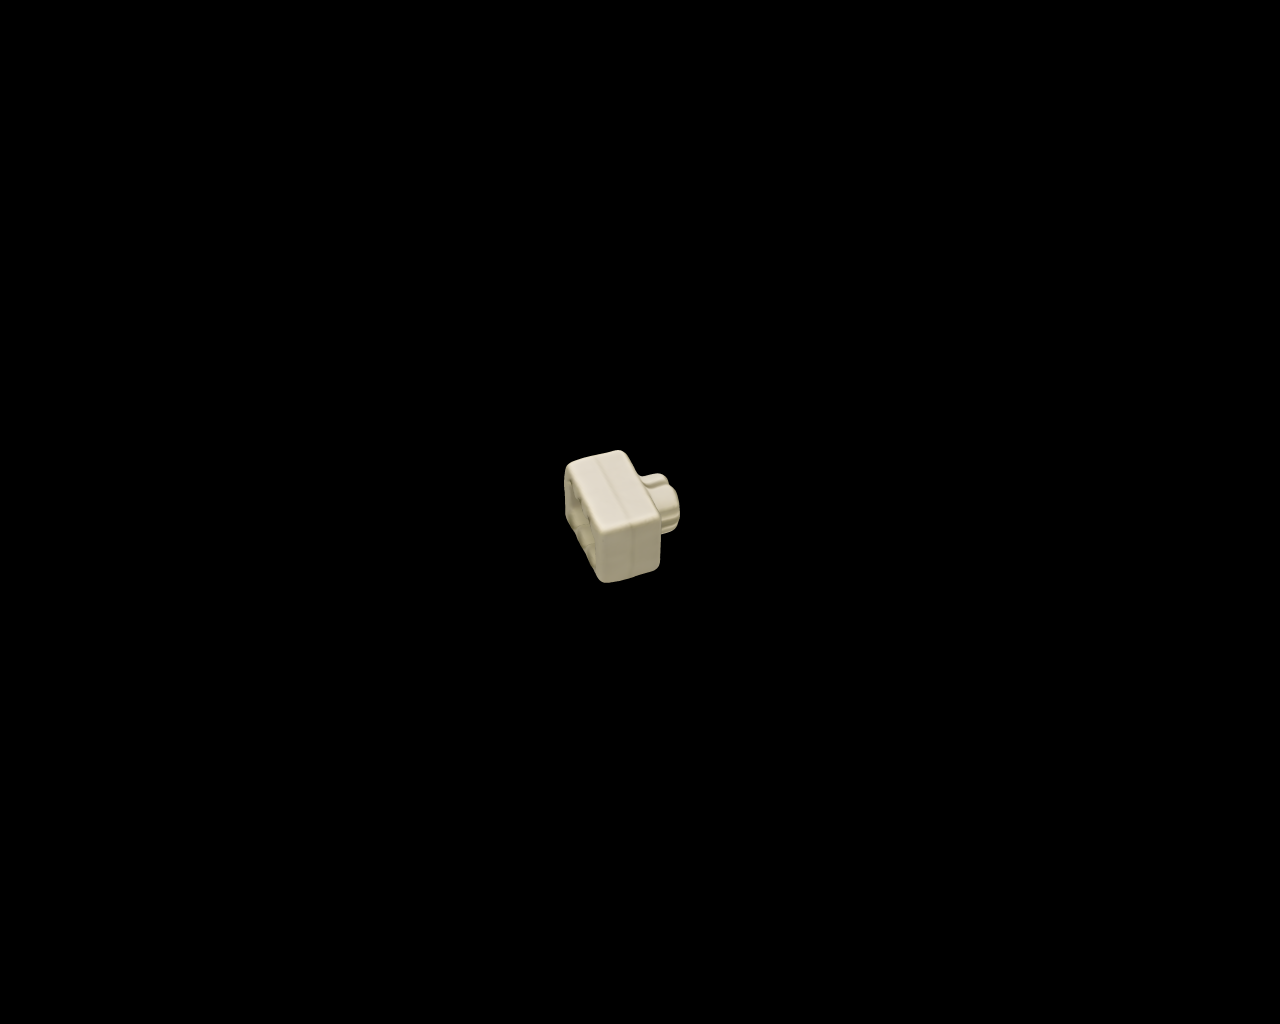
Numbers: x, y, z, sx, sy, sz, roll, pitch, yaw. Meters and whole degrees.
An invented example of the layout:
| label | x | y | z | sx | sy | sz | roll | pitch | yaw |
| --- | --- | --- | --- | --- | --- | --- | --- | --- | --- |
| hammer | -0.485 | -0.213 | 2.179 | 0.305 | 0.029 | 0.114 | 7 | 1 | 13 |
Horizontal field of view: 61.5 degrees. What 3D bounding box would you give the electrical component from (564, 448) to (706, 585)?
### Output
| label | x | y | z | sx | sy | sz | roll | pitch | yaw |
| --- | --- | --- | --- | --- | --- | --- | --- | --- | --- |
| electrical component | 0.001 | -0.003 | 0.650 | 0.077 | 0.047 | 0.066 | -15 | 47 | -15 |
